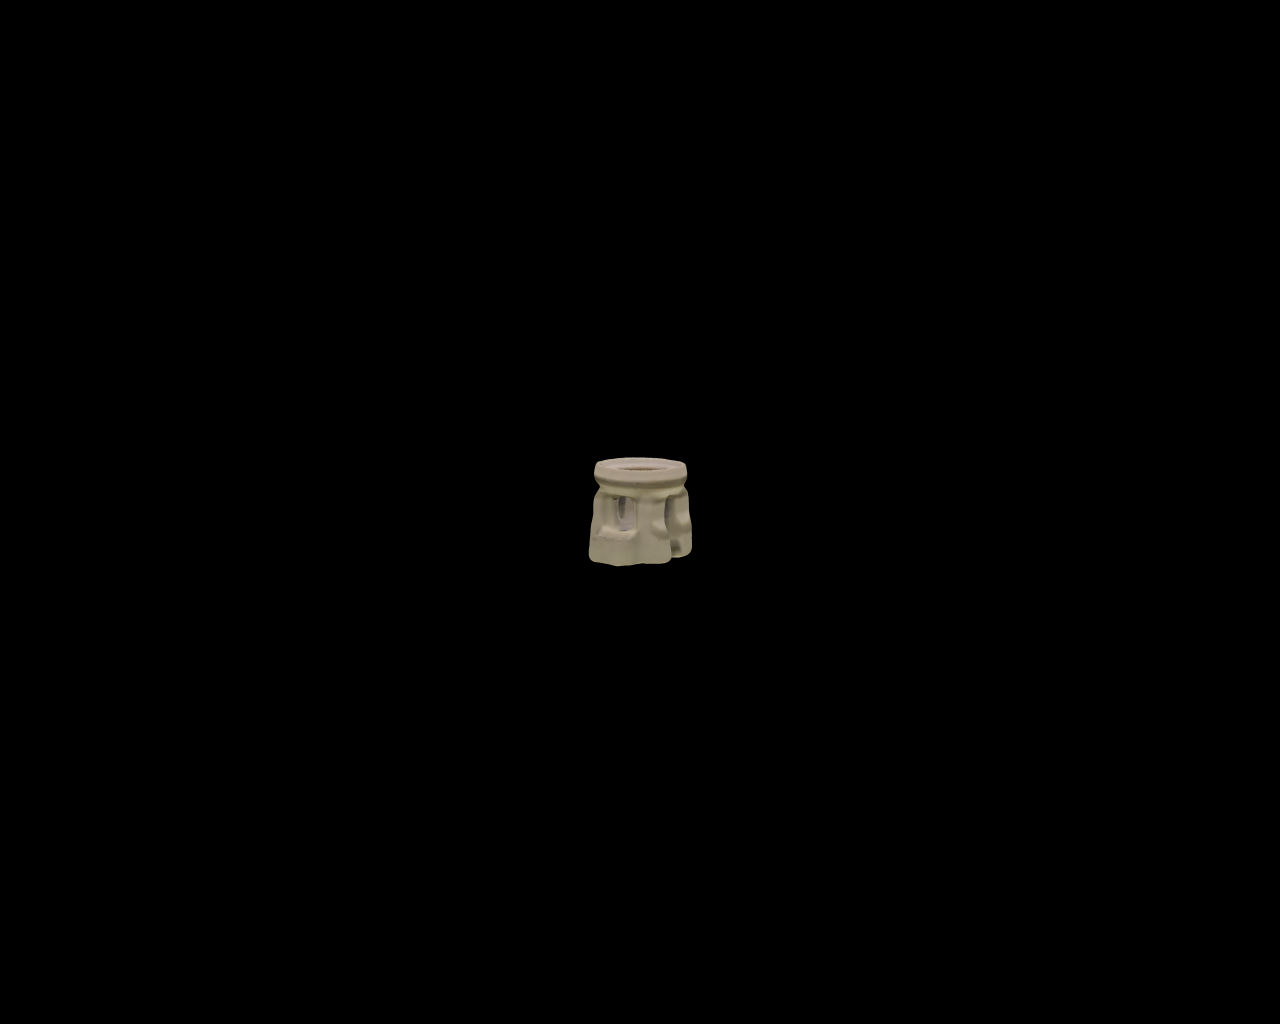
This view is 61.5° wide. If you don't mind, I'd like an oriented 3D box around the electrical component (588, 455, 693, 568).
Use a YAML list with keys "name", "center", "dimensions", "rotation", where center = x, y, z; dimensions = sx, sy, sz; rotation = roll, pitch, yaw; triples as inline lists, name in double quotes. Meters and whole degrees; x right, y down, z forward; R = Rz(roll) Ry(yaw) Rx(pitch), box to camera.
- name: "electrical component"
  center: [0.001, -0.003, 0.650]
  dimensions: [0.058, 0.057, 0.078]
  rotation: [8, 14, 35]
